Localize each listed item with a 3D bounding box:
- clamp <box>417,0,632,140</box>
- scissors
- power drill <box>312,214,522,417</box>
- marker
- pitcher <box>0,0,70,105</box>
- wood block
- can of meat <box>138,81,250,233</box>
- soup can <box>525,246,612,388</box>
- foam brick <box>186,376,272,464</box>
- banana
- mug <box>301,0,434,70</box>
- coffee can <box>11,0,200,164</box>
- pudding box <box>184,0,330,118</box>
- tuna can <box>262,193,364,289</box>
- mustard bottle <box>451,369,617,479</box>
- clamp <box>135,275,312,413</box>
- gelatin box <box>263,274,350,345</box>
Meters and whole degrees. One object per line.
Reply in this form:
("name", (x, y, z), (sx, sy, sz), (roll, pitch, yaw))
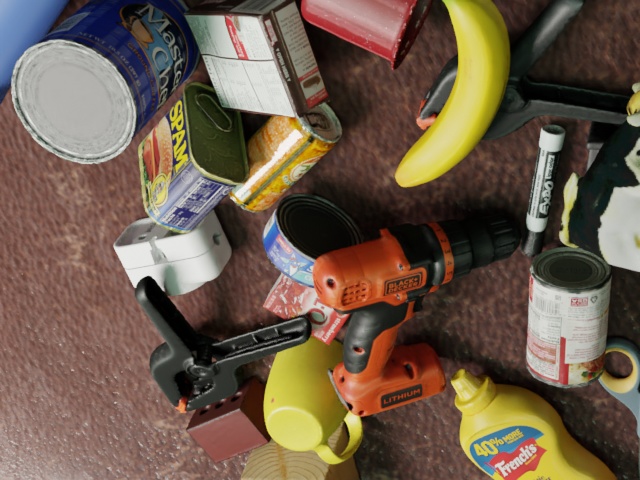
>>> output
("clamp", (0.158, -0.114, 0.824), (0.172, 0.039, 0.120), (-22, 116, 39))
("scissors", (0.283, 0.163, 0.979), (0.096, 0.016, 0.202), (16, 125, 10))
("power drill", (0.080, 0.063, 0.927), (0.184, 0.057, 0.188), (-13, 134, -15))
("marker", (0.183, -0.038, 0.880), (0.020, 0.020, 0.121), (10, 124, 11))
("pitcher", (-0.260, -0.226, 0.845), (0.149, 0.145, 0.243), (35, 123, -21))
("wood block", (-0.004, 0.296, 1.113), (0.090, 0.090, 0.206), (-4, 121, 20))
("can of meat", (-0.109, -0.068, 0.905), (0.057, 0.102, 0.084), (17, 137, -35))
("soup can", (0.211, 0.065, 0.908), (0.068, 0.068, 0.102), (4, 123, 15))
("foam brick", (-0.087, 0.184, 1.090), (0.078, 0.053, 0.051), (-27, 110, 30))
("banana", (0.102, -0.111, 0.799), (0.070, 0.037, 0.198), (18, 136, 11))
("mug", (0.038, -0.188, 0.777), (0.081, 0.093, 0.117), (26, 169, 6))
("coffee can", (-0.167, -0.138, 0.853), (0.103, 0.140, 0.103), (8, 124, 12))
("pudding box", (-0.051, -0.146, 0.843), (0.114, 0.039, 0.090), (18, 136, 52))
("tuna can", (-0.006, 0.001, 0.925), (0.086, 0.086, 0.034), (31, 127, -3))
("mustard bottle", (0.189, 0.192, 1.003), (0.096, 0.058, 0.191), (-31, 108, 36))
("clamp", (-0.102, 0.112, 1.033), (0.164, 0.036, 0.210), (12, 143, -4))
("gelatin box", (-0.001, 0.045, 0.986), (0.073, 0.030, 0.089), (31, 126, -3))
